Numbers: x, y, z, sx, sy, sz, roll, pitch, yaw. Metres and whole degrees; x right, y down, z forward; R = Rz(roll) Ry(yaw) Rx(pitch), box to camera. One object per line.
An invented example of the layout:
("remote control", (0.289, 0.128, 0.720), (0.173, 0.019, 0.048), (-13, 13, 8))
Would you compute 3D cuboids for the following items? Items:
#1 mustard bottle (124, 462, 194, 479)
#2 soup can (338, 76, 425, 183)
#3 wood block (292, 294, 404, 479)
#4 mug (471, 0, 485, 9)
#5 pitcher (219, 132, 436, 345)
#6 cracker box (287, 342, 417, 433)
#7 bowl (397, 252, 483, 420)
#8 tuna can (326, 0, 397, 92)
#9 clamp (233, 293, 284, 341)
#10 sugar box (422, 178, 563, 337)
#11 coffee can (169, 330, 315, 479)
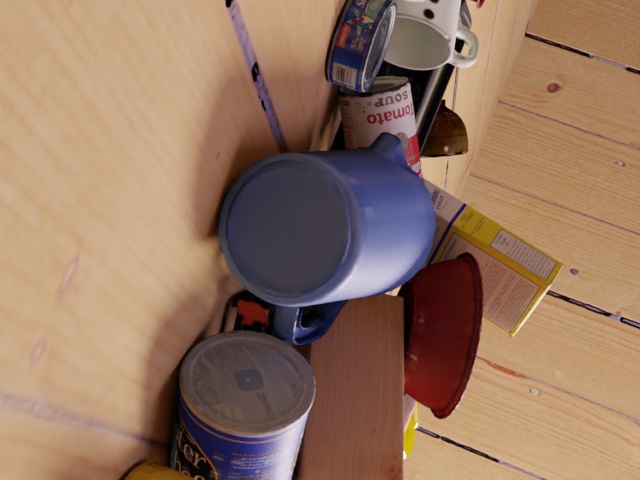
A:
("mustard bottle", (-0.060, 0.227, 0.755), (0.096, 0.192, 0.058), (-45, 154, -66))
("soup can", (0.057, -0.095, 0.988), (0.068, 0.069, 0.102), (-50, 133, -62))
("wood block", (0.021, 0.151, 0.961), (0.090, 0.090, 0.206), (112, -14, -50))
("mug", (0.144, -0.300, 1.096), (0.117, 0.081, 0.093), (-59, 166, -46))
("pitcher", (0.005, -0.001, 0.847), (0.149, 0.145, 0.242), (69, 15, 3))
("cracker box", (0.009, 0.170, 1.095), (0.072, 0.164, 0.213), (100, 15, -59))
("bowl", (0.102, 0.086, 1.014), (0.162, 0.055, 0.162), (-170, -90, -81))
("tuna can", (0.037, -0.172, 0.920), (0.086, 0.034, 0.086), (21, 89, -80))
("clamp", (-0.062, 0.113, 0.959), (0.210, 0.036, 0.164), (91, 19, -70))
("sugar box", (0.146, 0.015, 1.082), (0.048, 0.176, 0.093), (-45, 165, -42))
("coffee can", (-0.065, 0.156, 0.840), (0.102, 0.103, 0.140), (-57, 165, -49))
